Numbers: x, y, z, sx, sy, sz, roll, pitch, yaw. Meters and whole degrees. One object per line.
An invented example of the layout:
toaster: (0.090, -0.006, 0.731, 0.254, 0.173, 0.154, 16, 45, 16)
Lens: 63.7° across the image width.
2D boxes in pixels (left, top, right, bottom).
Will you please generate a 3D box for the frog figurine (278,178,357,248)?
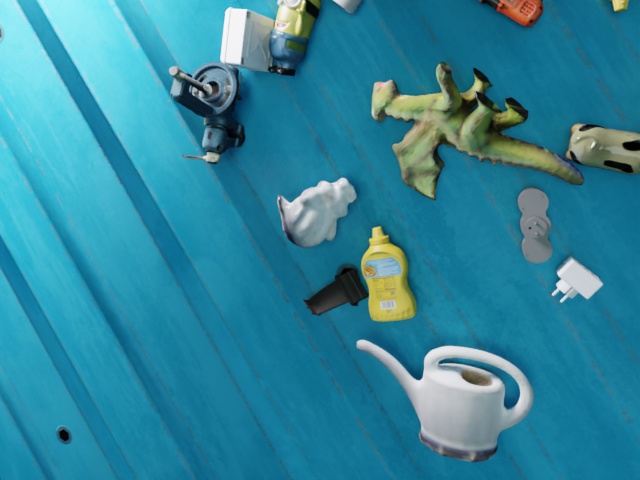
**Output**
frog figurine: (0.003, -0.054, 1.063, 0.159, 0.126, 0.134, -14, 127, 12)

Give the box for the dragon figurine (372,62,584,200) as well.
dragon figurine: (0.257, -0.179, 0.978, 0.413, 0.124, 0.238, 47, 127, 10)

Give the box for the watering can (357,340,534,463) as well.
watering can: (0.240, 0.314, 1.035, 0.348, 0.105, 0.222, 6, 101, 18)
